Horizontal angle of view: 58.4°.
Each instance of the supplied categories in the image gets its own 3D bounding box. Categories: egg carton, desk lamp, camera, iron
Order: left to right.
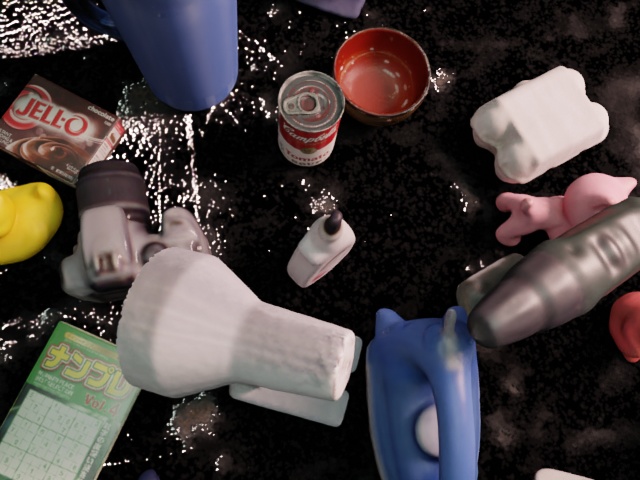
[{"bbox_3d":[-0.192,-0.015,0.582,0.143,0.101,0.137,-11,78,-8],"label":"camera"},{"bbox_3d":[-0.054,0.095,0.510,0.203,0.213,0.118,16,76,-1],"label":"desk lamp"},{"bbox_3d":[0.115,0.188,0.541,0.118,0.141,0.258,-2,77,-5],"label":"iron"},{"bbox_3d":[0.255,-0.134,0.667,0.150,0.069,0.107,-29,81,-11],"label":"egg carton"}]

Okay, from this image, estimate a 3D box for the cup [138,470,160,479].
[{"bbox_3d":[-0.137,0.265,0.523,0.092,0.095,0.118,-19,79,-9],"label":"cup"}]

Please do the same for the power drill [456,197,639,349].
[{"bbox_3d":[0.210,0.043,0.550,0.230,0.208,0.075,-30,81,-11],"label":"power drill"}]

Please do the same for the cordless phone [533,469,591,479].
[{"bbox_3d":[0.280,0.277,0.512,0.147,0.185,0.094,15,76,-1],"label":"cordless phone"}]

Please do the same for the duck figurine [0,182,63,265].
[{"bbox_3d":[-0.319,-0.025,0.580,0.105,0.086,0.077,-38,83,-12],"label":"duck figurine"}]

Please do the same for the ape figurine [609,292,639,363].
[{"bbox_3d":[0.361,0.090,0.612,0.078,0.092,0.076,-11,78,-7],"label":"ape figurine"}]

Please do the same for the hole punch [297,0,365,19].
[{"bbox_3d":[0.016,-0.340,0.683,0.108,0.091,0.101,18,76,0],"label":"hole punch"}]

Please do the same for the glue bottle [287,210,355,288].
[{"bbox_3d":[0.005,0.002,0.559,0.078,0.173,0.037,-43,83,-13],"label":"glue bottle"}]

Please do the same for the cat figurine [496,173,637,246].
[{"bbox_3d":[0.269,-0.036,0.621,0.128,0.117,0.067,0,77,-5],"label":"cat figurine"}]
